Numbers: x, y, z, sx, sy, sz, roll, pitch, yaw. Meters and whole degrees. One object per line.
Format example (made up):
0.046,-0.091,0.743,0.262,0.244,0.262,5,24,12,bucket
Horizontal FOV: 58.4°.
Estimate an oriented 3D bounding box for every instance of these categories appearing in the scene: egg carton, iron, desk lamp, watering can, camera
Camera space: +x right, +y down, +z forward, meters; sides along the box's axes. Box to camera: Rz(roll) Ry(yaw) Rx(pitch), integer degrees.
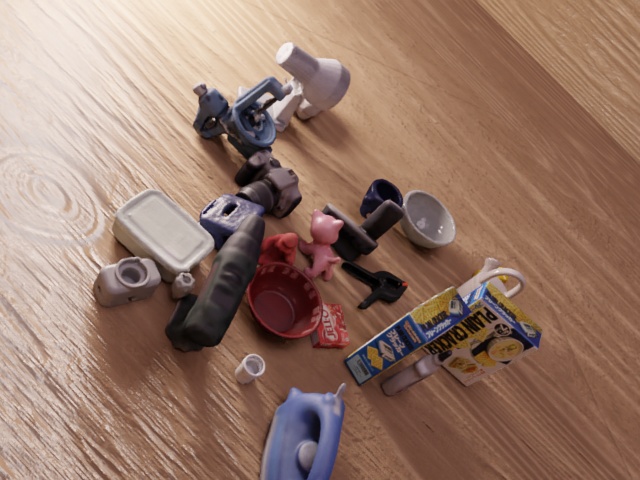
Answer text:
-0.031,-0.383,1.503,0.107,0.069,0.150,38,43,-7,egg carton
-0.014,0.351,0.899,0.119,0.141,0.258,28,45,-16,iron
-0.061,-0.360,1.357,0.204,0.213,0.118,11,52,-30,desk lamp
0.392,0.117,1.345,0.101,0.193,0.172,14,51,-28,watering can
-0.121,-0.112,1.204,0.143,0.100,0.137,50,43,7,camera

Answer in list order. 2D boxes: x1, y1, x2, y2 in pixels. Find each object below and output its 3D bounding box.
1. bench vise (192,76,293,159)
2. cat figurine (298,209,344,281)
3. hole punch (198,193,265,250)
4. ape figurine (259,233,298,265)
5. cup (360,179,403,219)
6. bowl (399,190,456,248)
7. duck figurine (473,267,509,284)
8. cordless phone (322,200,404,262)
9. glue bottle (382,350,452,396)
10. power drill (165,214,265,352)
-0.164,-0.275,1.210,0.208,0.219,0.121,18,49,-25,bench vise
0.011,0.004,1.201,0.067,0.117,0.127,3,56,-35,cat figurine
-0.177,-0.040,1.114,0.101,0.091,0.109,40,43,-5,hole punch
-0.076,0.016,1.146,0.078,0.092,0.076,48,43,4,ape figurine
0.130,-0.084,1.376,0.118,0.094,0.091,-13,66,-42,cup
0.260,-0.040,1.454,0.168,0.074,0.167,20,48,-24,bowl
0.447,0.108,1.472,0.078,0.086,0.104,16,50,-27,duck figurine
0.090,-0.050,1.253,0.148,0.184,0.094,37,43,-7,cordless phone
0.195,0.251,1.109,0.078,0.172,0.037,-13,66,-42,glue bottle
-0.172,0.086,0.935,0.076,0.208,0.229,29,45,-15,power drill
